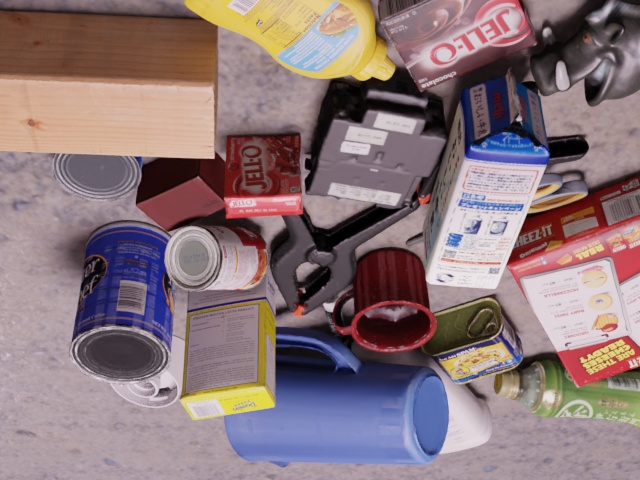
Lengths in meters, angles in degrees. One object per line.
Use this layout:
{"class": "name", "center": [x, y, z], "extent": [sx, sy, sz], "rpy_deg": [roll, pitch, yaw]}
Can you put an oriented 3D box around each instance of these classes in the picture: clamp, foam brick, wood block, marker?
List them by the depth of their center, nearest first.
{"class": "wood block", "center": [-0.193, -0.134, 0.929], "extent": [0.206, 0.090, 0.091], "rpy_deg": [2, 140, -4]}
{"class": "clamp", "center": [0.162, -0.088, 1.029], "extent": [0.172, 0.039, 0.120], "rpy_deg": [-24, 134, 18]}
{"class": "foam brick", "center": [-0.134, -0.053, 1.053], "extent": [0.078, 0.051, 0.053], "rpy_deg": [-22, 136, 22]}
{"class": "clamp", "center": [-0.007, 0.001, 1.129], "extent": [0.164, 0.036, 0.210], "rpy_deg": [16, 132, -16]}
{"class": "marker", "center": [0.021, 0.105, 1.262], "extent": [0.020, 0.020, 0.121], "rpy_deg": [-8, 138, 7]}

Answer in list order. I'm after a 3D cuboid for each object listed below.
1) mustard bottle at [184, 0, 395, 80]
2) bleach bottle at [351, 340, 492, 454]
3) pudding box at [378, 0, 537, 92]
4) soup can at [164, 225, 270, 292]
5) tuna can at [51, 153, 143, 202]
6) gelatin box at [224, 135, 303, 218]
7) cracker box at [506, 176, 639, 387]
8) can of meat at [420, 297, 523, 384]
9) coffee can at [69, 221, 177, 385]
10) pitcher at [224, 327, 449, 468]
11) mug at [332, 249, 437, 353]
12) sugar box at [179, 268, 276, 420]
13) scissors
{"class": "mustard bottle", "center": [-0.012, -0.187, 0.896], "extent": [0.191, 0.058, 0.096], "rpy_deg": [28, 132, -29]}
{"class": "bleach bottle", "center": [0.118, 0.174, 1.312], "extent": [0.103, 0.068, 0.250], "rpy_deg": [-19, 134, 23]}
{"class": "pudding box", "center": [0.118, -0.187, 0.914], "extent": [0.114, 0.039, 0.090], "rpy_deg": [-19, 136, 19]}
{"class": "soup can", "center": [-0.104, 0.019, 1.089], "extent": [0.069, 0.068, 0.102], "rpy_deg": [-23, 169, 23]}
{"class": "tuna can", "center": [-0.215, -0.078, 1.035], "extent": [0.086, 0.033, 0.086], "rpy_deg": [-1, 139, -1]}
{"class": "gelatin box", "center": [-0.053, -0.062, 1.015], "extent": [0.073, 0.089, 0.030], "rpy_deg": [-2, 136, 1]}
{"class": "cracker box", "center": [0.310, 0.047, 1.144], "extent": [0.164, 0.072, 0.213], "rpy_deg": [-22, 128, 19]}
{"class": "can of meat", "center": [0.180, 0.122, 1.258], "extent": [0.102, 0.057, 0.083], "rpy_deg": [-20, 138, 21]}
{"class": "coffee can", "center": [-0.202, 0.066, 1.119], "extent": [0.103, 0.140, 0.103], "rpy_deg": [-1, 139, -1]}
{"class": "pitcher", "center": [0.017, 0.187, 1.225], "extent": [0.243, 0.145, 0.149], "rpy_deg": [-3, 157, 32]}
{"class": "mug", "center": [0.067, 0.068, 1.174], "extent": [0.117, 0.081, 0.093], "rpy_deg": [-21, 135, 21]}
{"class": "sugar box", "center": [-0.095, 0.100, 1.135], "extent": [0.093, 0.176, 0.048], "rpy_deg": [-10, 136, 11]}
{"class": "scissors", "center": [0.172, -0.031, 1.093], "extent": [0.202, 0.016, 0.096], "rpy_deg": [-16, 161, 16]}
